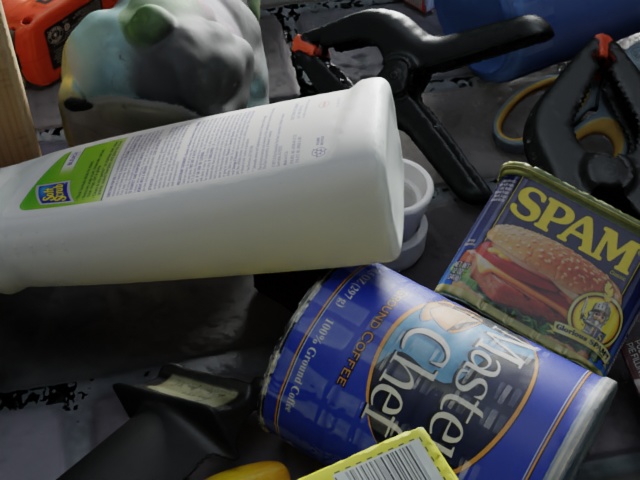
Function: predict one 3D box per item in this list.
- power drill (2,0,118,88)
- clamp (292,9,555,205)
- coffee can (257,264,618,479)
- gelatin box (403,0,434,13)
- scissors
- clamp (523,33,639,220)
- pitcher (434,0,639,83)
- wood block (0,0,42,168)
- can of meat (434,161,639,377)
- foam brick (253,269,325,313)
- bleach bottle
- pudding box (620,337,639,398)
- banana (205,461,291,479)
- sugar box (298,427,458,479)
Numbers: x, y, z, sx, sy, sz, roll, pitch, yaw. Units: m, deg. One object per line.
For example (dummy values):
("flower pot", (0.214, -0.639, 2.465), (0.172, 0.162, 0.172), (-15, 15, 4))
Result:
("power drill", (-0.221, -0.198, 0.772), (0.188, 0.057, 0.184), (31, 59, 25))
("clamp", (0.056, -0.092, 0.686), (0.172, 0.039, 0.120), (13, 87, 30))
("coffee can", (0.056, 0.081, 0.514), (0.140, 0.103, 0.102), (27, 55, 20))
("gelatin box", (0.082, -0.216, 0.811), (0.073, 0.030, 0.089), (37, 58, 27))
("scissors", (0.209, -0.099, 0.687), (0.202, 0.016, 0.096), (-27, 64, 2))
("clamp", (0.177, -0.027, 0.631), (0.164, 0.036, 0.210), (11, 65, 5))
("pitcher", (0.198, -0.203, 0.751), (0.242, 0.149, 0.145), (-25, 72, -17))
("wood block", (-0.203, -0.072, 0.568), (0.090, 0.206, 0.090), (-16, 52, -14))
("can of meat", (0.120, 0.021, 0.561), (0.102, 0.057, 0.084), (30, 74, 12))
("foam brick", (-0.004, 0.001, 0.597), (0.053, 0.078, 0.051), (29, 56, 23))
("bleach bottle", (-0.087, -0.020, 0.528), (0.251, 0.068, 0.102), (-6, 31, 10))
("pudding box", (0.212, 0.086, 0.530), (0.090, 0.039, 0.113), (-23, 46, 12))
("banana", (-0.078, 0.175, 0.479), (0.069, 0.037, 0.197), (27, 54, -2))
("sugar box", (0.002, 0.147, 0.409), (0.093, 0.176, 0.048), (-19, 55, -17))
